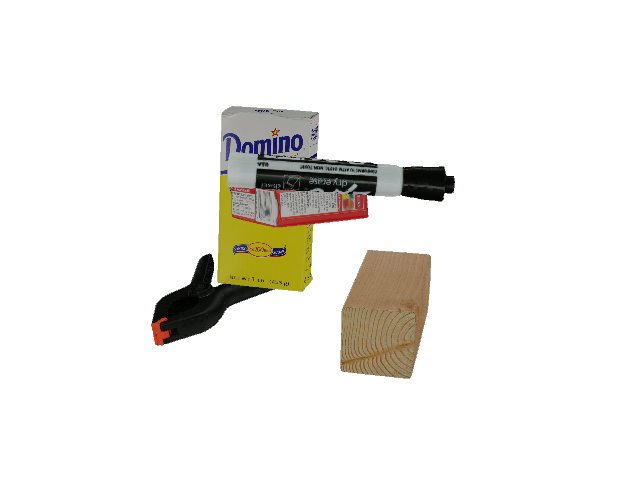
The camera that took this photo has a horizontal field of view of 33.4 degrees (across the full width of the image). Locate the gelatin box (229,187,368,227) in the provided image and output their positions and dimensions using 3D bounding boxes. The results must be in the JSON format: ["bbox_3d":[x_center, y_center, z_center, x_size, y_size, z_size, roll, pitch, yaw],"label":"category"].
[{"bbox_3d":[-0.017,-0.030,0.779,0.073,0.030,0.089,-6,9,-25],"label":"gelatin box"}]

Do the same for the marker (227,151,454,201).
[{"bbox_3d":[0.011,-0.034,0.569,0.121,0.020,0.020,4,0,-2],"label":"marker"}]

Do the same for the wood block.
[{"bbox_3d":[0.088,0.090,1.382,0.091,0.090,0.206,5,20,9],"label":"wood block"}]

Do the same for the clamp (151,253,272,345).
[{"bbox_3d":[-0.123,0.067,1.219,0.120,0.039,0.171,-1,30,29],"label":"clamp"}]

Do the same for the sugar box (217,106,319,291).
[{"bbox_3d":[-0.053,-0.042,1.064,0.093,0.176,0.048,5,16,11],"label":"sugar box"}]
